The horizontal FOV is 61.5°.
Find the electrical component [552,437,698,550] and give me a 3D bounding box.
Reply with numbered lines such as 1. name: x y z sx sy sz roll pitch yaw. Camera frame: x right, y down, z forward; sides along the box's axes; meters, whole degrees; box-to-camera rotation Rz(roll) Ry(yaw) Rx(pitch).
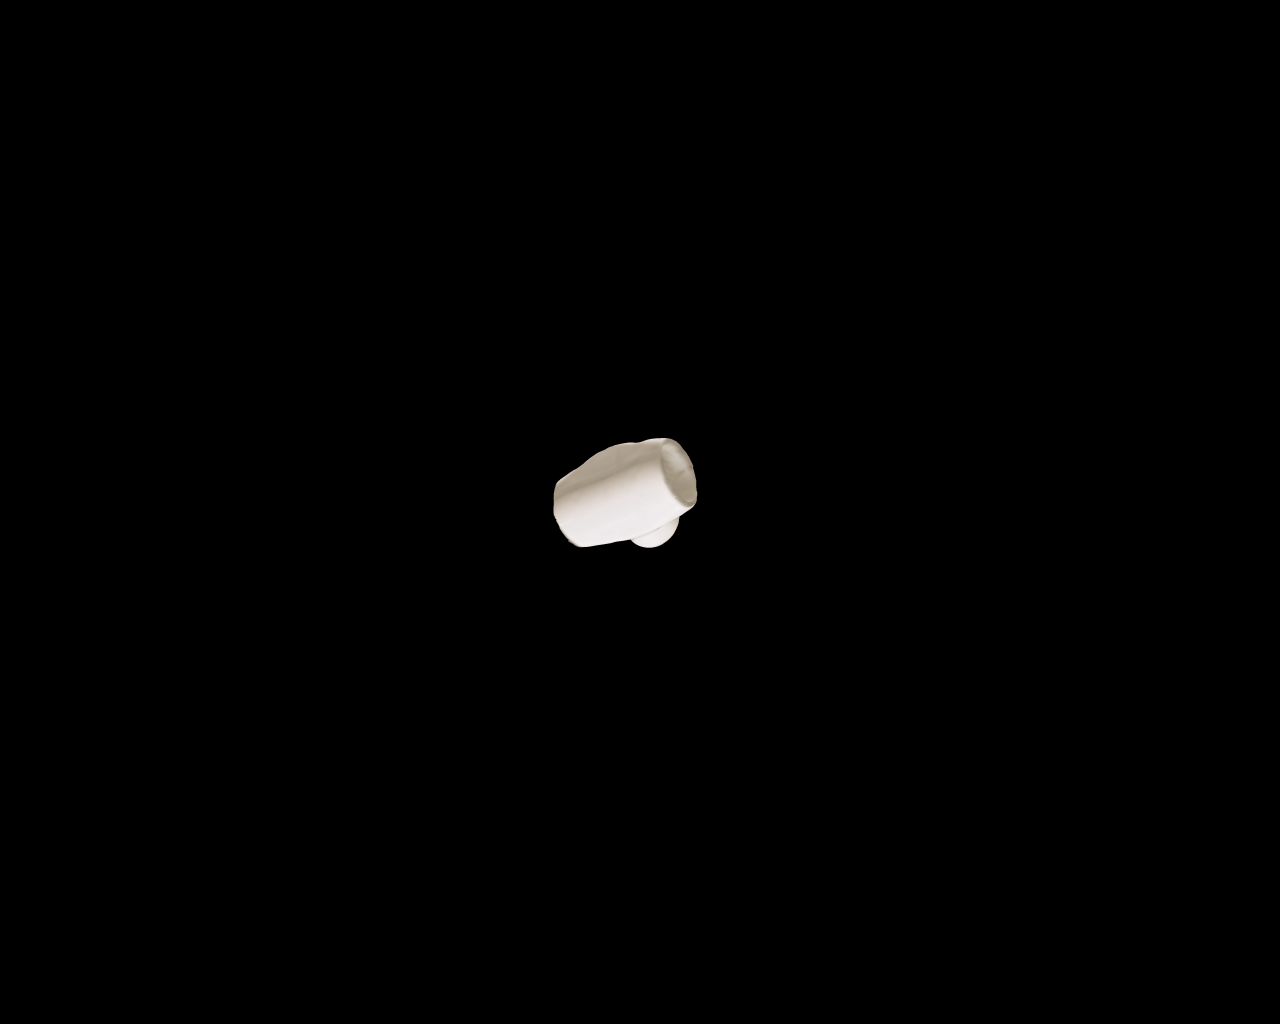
1. electrical component: 0.001 -0.003 0.650 0.077 0.044 0.079 -21 -40 26
